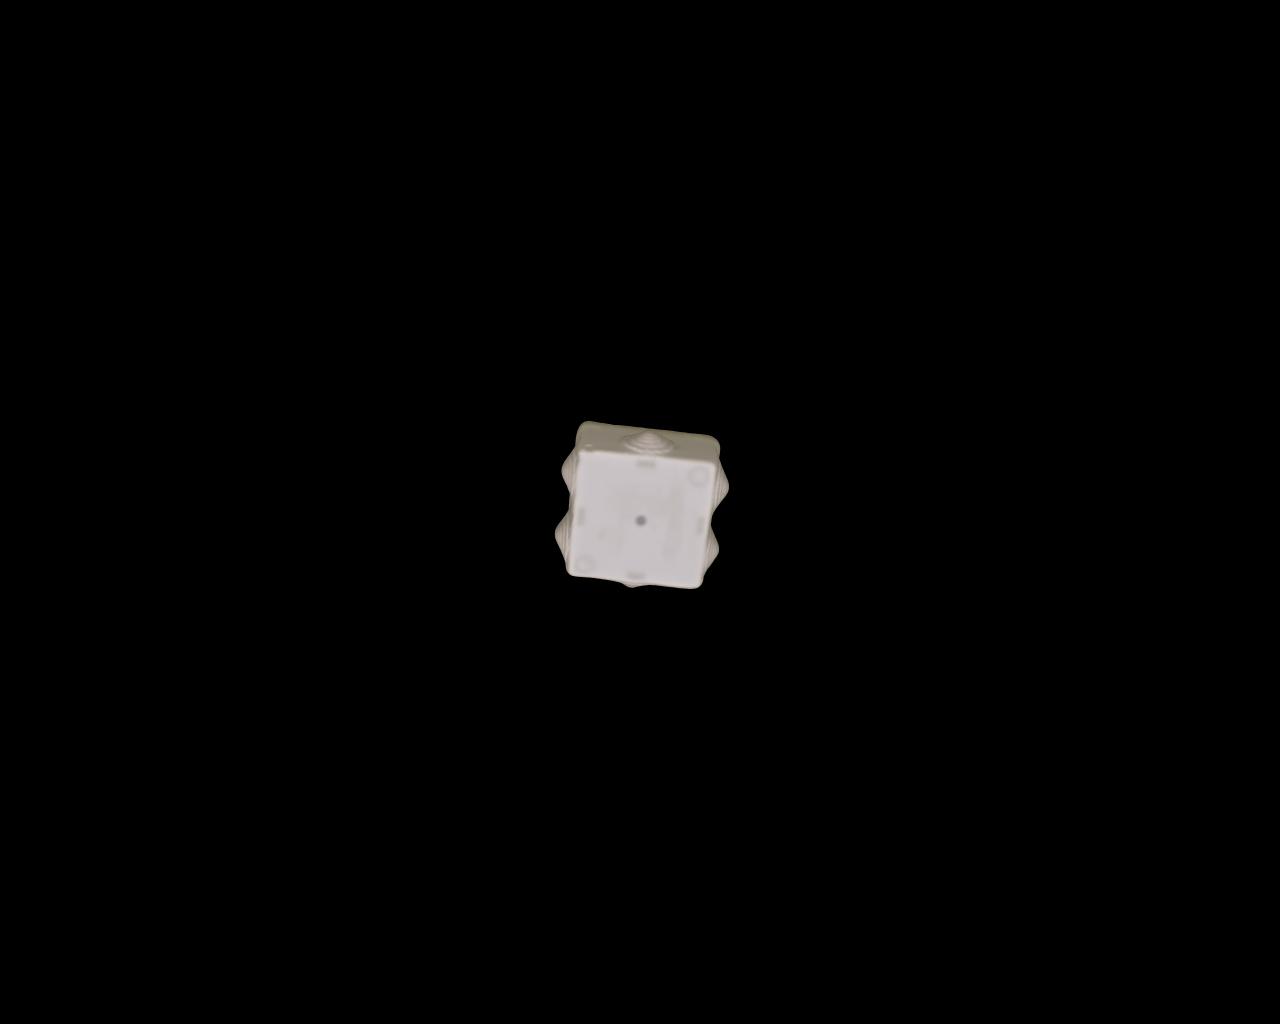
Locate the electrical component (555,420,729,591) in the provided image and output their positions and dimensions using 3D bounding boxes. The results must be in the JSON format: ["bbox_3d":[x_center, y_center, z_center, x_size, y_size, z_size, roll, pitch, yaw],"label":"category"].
[{"bbox_3d":[0.001,-0.003,0.650,0.100,0.099,0.048,7,20,-2],"label":"electrical component"}]
